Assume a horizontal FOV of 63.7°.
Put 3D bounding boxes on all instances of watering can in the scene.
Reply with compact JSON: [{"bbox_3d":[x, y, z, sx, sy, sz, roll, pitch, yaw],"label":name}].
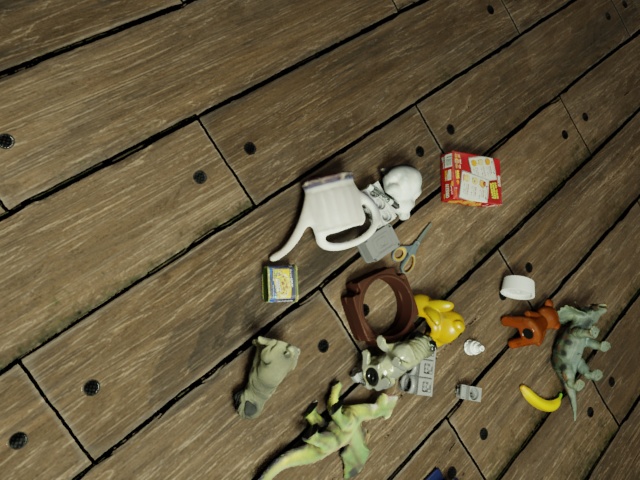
[{"bbox_3d":[0.004,-0.073,1.444,0.349,0.103,0.225,-14,87,-18],"label":"watering can"}]

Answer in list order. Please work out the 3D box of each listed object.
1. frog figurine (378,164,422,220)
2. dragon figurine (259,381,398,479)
[{"bbox_3d":[0.253,-0.146,1.572,0.137,0.121,0.162,15,63,-44],"label":"frog figurine"},{"bbox_3d":[0.047,0.542,1.363,0.414,0.122,0.240,-42,110,-17],"label":"dragon figurine"}]
